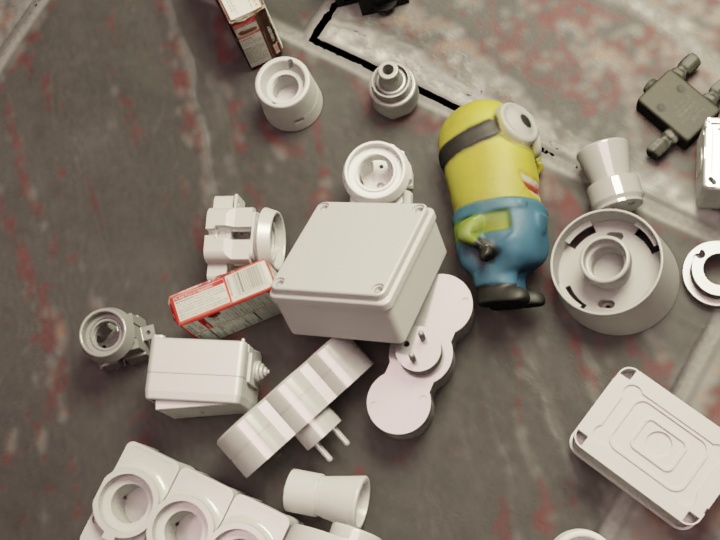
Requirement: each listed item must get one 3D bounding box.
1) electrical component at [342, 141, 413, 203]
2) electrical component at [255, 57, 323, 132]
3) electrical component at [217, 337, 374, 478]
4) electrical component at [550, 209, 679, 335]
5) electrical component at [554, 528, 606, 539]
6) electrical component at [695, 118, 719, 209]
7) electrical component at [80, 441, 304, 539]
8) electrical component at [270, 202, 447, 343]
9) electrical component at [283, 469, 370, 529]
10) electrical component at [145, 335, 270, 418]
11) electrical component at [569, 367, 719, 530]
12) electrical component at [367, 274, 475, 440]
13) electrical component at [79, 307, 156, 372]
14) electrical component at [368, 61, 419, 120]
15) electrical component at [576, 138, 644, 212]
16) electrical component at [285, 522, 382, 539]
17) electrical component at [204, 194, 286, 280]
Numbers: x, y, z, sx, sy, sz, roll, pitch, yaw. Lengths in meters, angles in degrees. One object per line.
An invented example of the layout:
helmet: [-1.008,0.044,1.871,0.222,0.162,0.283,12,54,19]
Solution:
electrical component: [0.016,-0.076,0.923,0.058,0.057,0.078,0,74,9]
electrical component: [-0.065,-0.159,0.964,0.055,0.047,0.055,-2,74,8]
electrical component: [-0.041,0.121,0.872,0.138,0.052,0.073,-41,86,-12]
electrical component: [0.207,0.001,0.881,0.099,0.064,0.099,-7,70,21]
electrical component: [0.169,0.224,0.819,0.055,0.047,0.055,-2,74,8]
electrical component: [0.325,-0.083,0.875,0.096,0.061,0.061,4,75,10]
electrical component: [-0.135,0.210,0.862,0.150,0.061,0.089,23,79,14]
electrical component: [0.000,0.000,0.870,0.109,0.056,0.108,3,47,29]
electrical component: [-0.029,0.182,0.865,0.065,0.044,0.044,8,76,15]
electrical component: [-0.123,0.092,0.894,0.096,0.061,0.061,2,74,9]
electrical component: [0.227,0.137,0.829,0.113,0.057,0.078,36,82,16]
electrical component: [0.049,0.067,0.868,0.052,0.073,0.138,22,79,14]
electrical component: [-0.210,0.059,0.919,0.066,0.055,0.048,-17,72,4]
electrical component: [0.028,-0.162,0.942,0.043,0.062,0.043,-2,74,8]
electrical component: [0.210,-0.077,0.900,0.045,0.045,0.055,-14,73,5]
electrical component: [-0.012,0.227,0.817,0.108,0.108,0.060,16,72,13]
electrical component: [-0.098,-0.025,0.926,0.057,0.058,0.078,0,73,11]
